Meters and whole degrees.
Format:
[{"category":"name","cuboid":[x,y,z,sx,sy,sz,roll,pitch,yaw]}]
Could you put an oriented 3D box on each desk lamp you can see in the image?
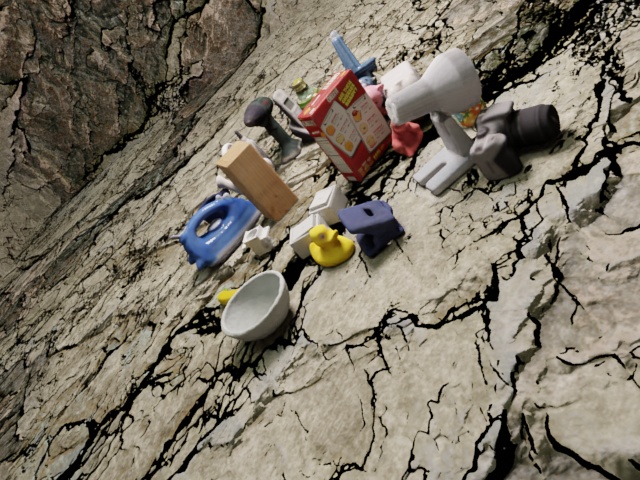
[{"category":"desk lamp","cuboid":[0.237,-0.237,1.131,0.203,0.214,0.117,-42,29,0]}]

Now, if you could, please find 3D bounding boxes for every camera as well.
[{"category":"camera","cuboid":[0.358,-0.200,1.053,0.136,0.101,0.143,-9,43,44]}]

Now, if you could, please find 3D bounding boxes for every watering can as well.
[{"category":"watering can","cuboid":[-0.218,-0.189,1.633,0.173,0.194,0.100,-38,30,8]}]

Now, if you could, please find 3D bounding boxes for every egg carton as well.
[{"category":"egg carton","cuboid":[0.221,-0.418,1.541,0.107,0.070,0.150,-32,31,17]}]

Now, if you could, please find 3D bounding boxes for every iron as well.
[{"category":"iron","cuboid":[-0.283,-0.045,1.571,0.258,0.142,0.118,-49,30,-13]}]

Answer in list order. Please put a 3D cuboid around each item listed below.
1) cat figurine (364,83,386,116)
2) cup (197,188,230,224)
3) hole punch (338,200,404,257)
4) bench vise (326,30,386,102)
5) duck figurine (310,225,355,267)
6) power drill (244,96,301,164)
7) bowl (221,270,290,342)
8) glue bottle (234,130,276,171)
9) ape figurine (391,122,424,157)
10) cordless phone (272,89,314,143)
[{"category":"cat figurine","cuboid":[0.127,-0.368,1.536,0.127,0.118,0.067,-6,45,46]},{"category":"cup","cuboid":[-0.289,-0.085,1.680,0.118,0.095,0.091,-50,30,-14]},{"category":"hole punch","cuboid":[0.101,-0.039,1.156,0.101,0.091,0.108,-39,29,5]},{"category":"bench vise","cuboid":[0.109,-0.488,1.614,0.121,0.220,0.207,-40,29,4]},{"category":"duck figurine","cuboid":[0.011,0.004,1.211,0.104,0.086,0.077,-10,43,44]},{"category":"power drill","cuboid":[-0.147,-0.337,1.730,0.075,0.209,0.229,-31,31,19]},{"category":"bowl","cuboid":[-0.120,0.149,1.186,0.167,0.075,0.167,-30,31,21]},{"category":"glue bottle","cuboid":[-0.201,-0.269,1.741,0.037,0.173,0.078,-32,31,17]},{"category":"ape figurine","cuboid":[0.193,-0.248,1.324,0.077,0.092,0.076,-33,31,16]},{"category":"cordless phone","cuboid":[-0.058,-0.400,1.733,0.094,0.185,0.148,-15,39,39]}]
